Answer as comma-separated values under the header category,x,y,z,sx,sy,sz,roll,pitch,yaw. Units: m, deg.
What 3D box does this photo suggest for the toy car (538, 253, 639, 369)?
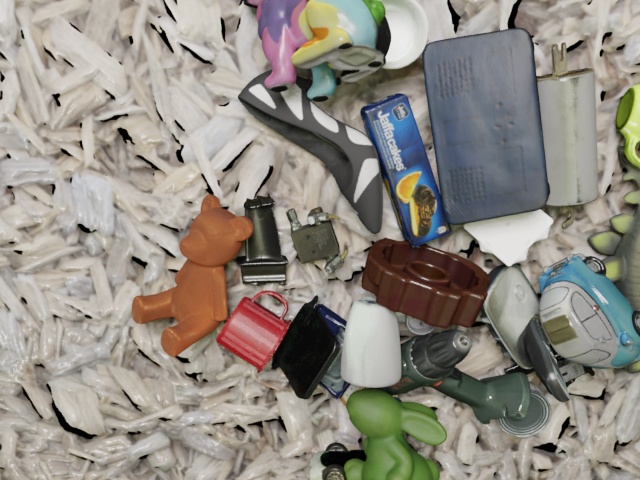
category,x,y,z,sx,sy,sz,roll,pitch,yaw
toy car,0.345,0.104,0.704,0.161,0.103,0.109,60,145,9

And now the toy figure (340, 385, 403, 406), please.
category,x,y,z,sx,sy,sz,roll,pitch,yaw
toy figure,0.074,0.249,0.853,0.154,0.058,0.064,35,65,-8

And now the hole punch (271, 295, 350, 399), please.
category,x,y,z,sx,sy,sz,roll,pitch,yaw
hole punch,0.004,0.168,0.810,0.092,0.116,0.142,15,112,-39

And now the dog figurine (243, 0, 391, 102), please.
category,x,y,z,sx,sy,sz,roll,pitch,yaw
dog figurine,-0.017,-0.286,0.624,0.192,0.108,0.219,-17,82,48

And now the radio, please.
category,x,y,z,sx,sy,sz,roll,pitch,yaw
radio,0.211,-0.141,0.680,0.131,0.073,0.229,-7,99,22

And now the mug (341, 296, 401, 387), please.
category,x,y,z,sx,sy,sz,roll,pitch,yaw
mug,0.075,0.130,0.726,0.081,0.109,0.107,6,101,25

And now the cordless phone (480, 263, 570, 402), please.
category,x,y,z,sx,sy,sz,roll,pitch,yaw
cordless phone,0.278,0.127,0.739,0.089,0.184,0.146,-30,105,15

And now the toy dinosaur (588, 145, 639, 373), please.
category,x,y,z,sx,sy,sz,roll,pitch,yaw
toy dinosaur,0.486,0.092,0.767,0.199,0.105,0.471,-20,97,16

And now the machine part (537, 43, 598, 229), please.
category,x,y,z,sx,sy,sz,roll,pitch,yaw
machine part,0.325,-0.134,0.710,0.079,0.079,0.243,-11,107,5

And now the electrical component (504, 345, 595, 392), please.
category,x,y,z,sx,sy,sz,roll,pitch,yaw
electrical component,0.347,0.193,0.820,0.119,0.048,0.074,-26,122,7

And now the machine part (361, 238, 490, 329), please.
category,x,y,z,sx,sy,sz,roll,pitch,yaw
machine part,0.141,0.055,0.727,0.179,0.179,0.056,15,110,-3

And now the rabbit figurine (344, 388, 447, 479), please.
category,x,y,z,sx,sy,sz,roll,pitch,yaw
rabbit figurine,0.103,0.293,0.776,0.159,0.121,0.170,-18,94,0

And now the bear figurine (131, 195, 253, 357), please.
category,x,y,z,sx,sy,sz,roll,pitch,yaw
bear figurine,-0.174,0.044,0.753,0.120,0.132,0.195,36,124,29

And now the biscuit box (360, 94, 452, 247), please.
category,x,y,z,sx,sy,sz,roll,pitch,yaw
biscuit box,0.117,-0.095,0.735,0.063,0.059,0.202,-22,106,1

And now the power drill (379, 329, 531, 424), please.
category,x,y,z,sx,sy,sz,roll,pitch,yaw
power drill,0.199,0.199,0.771,0.207,0.086,0.232,19,150,-21

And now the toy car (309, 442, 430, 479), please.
category,x,y,z,sx,sy,sz,roll,pitch,yaw
toy car,0.083,0.375,0.882,0.202,0.073,0.056,-1,104,3

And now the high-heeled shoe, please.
category,x,y,z,sx,sy,sz,roll,pitch,yaw
high-heeled shoe,-0.009,-0.112,0.714,0.145,0.086,0.248,-18,88,-13

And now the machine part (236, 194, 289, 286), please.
category,x,y,z,sx,sy,sz,roll,pitch,yaw
machine part,-0.086,0.003,0.790,0.084,0.039,0.138,3,109,7

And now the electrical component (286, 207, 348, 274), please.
category,x,y,z,sx,sy,sz,roll,pitch,yaw
electrical component,-0.002,-0.001,0.781,0.078,0.045,0.102,-12,107,4
